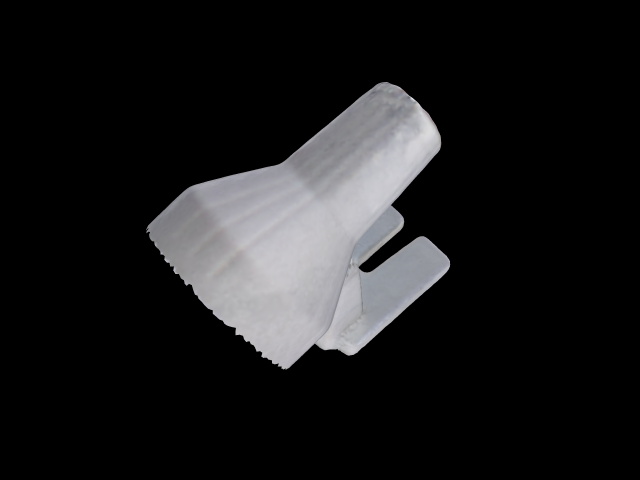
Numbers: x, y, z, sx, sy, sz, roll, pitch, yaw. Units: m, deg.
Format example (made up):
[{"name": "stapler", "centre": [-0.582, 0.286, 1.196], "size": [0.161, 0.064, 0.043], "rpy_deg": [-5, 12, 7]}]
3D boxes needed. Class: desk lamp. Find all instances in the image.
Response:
[{"name": "desk lamp", "centre": [0.004, 0.001, 0.400], "size": [0.203, 0.213, 0.117], "rpy_deg": [-38, 68, -18]}]
